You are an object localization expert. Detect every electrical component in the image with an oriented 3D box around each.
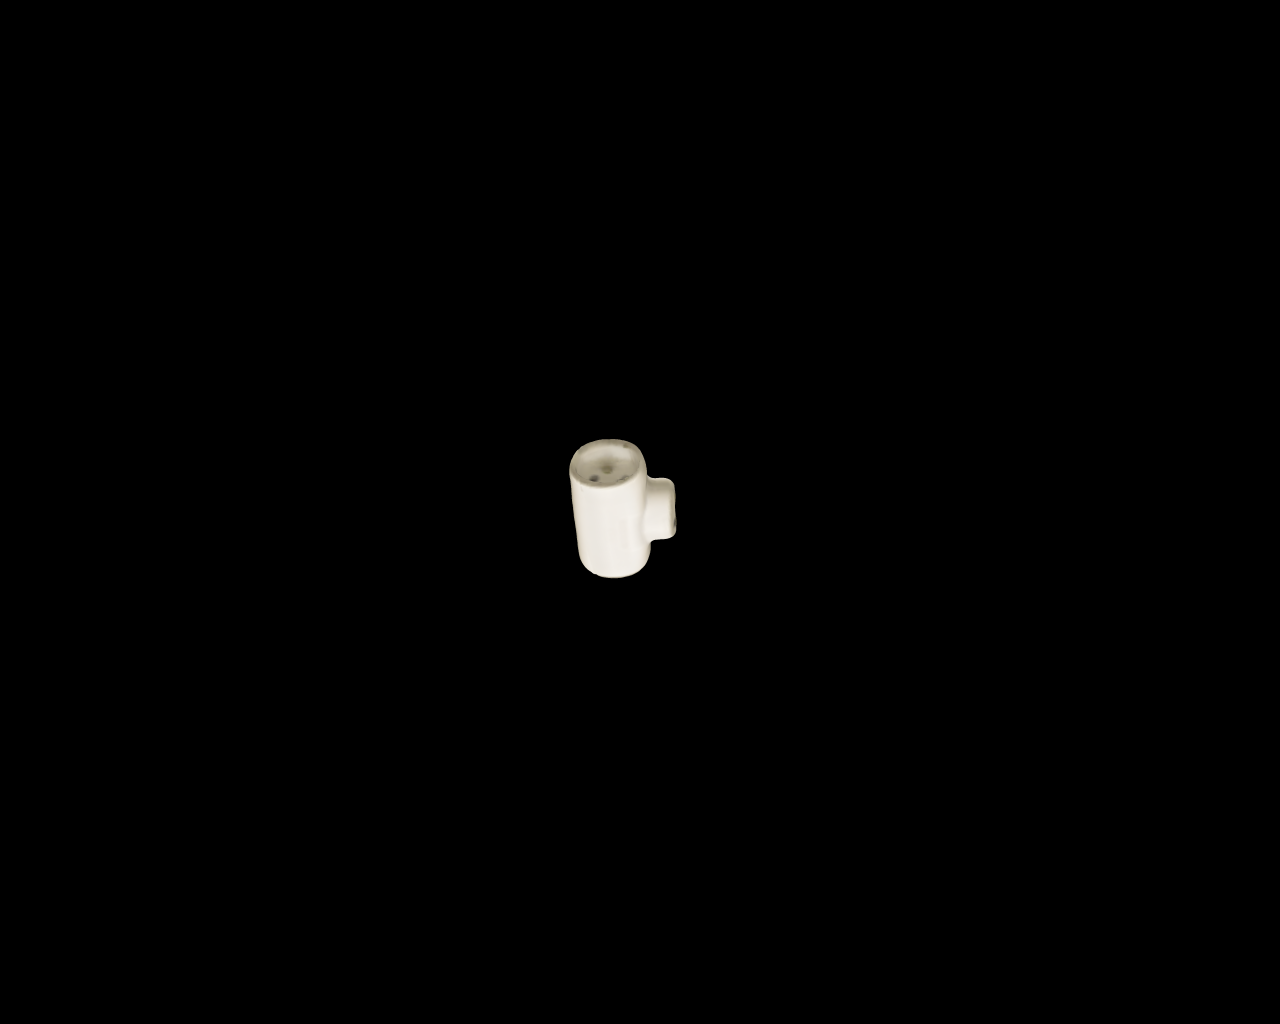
[{"bbox_3d":[0.001,-0.003,0.650,0.079,0.077,0.043,-2,43,2],"label":"electrical component"}]
